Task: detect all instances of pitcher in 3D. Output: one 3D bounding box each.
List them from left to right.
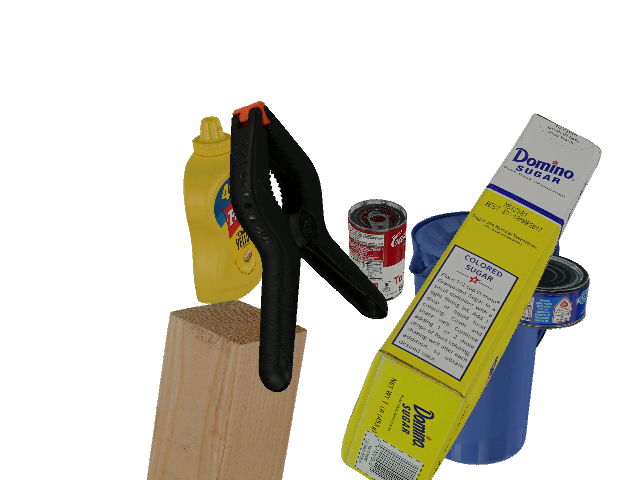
[{"bbox_3d":[0.167,0.097,1.089,0.149,0.243,0.145,1,22,8],"label":"pitcher"}]

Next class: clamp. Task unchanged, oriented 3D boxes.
[{"bbox_3d":[-0.016,-0.005,0.827,0.036,0.210,0.164,-14,2,35],"label":"clamp"}]

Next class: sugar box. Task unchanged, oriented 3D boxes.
[{"bbox_3d":[0.073,0.028,0.498,0.048,0.093,0.176,30,51,13],"label":"sugar box"}]

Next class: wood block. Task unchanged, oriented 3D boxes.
[{"bbox_3d":[-0.088,0.168,0.952,0.090,0.206,0.090,20,17,36],"label":"wood block"}]

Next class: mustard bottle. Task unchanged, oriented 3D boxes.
[{"bbox_3d":[-0.104,-0.036,1.116,0.058,0.192,0.096,7,26,26],"label":"mustard bottle"}]

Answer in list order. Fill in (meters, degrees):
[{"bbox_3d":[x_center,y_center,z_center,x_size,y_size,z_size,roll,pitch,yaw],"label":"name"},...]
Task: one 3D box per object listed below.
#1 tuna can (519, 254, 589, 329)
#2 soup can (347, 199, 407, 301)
[{"bbox_3d":[0.177,0.039,0.877,0.086,0.034,0.086,3,22,-1],"label":"tuna can"},{"bbox_3d":[0.065,0.013,1.243,0.068,0.102,0.068,0,32,0],"label":"soup can"}]
